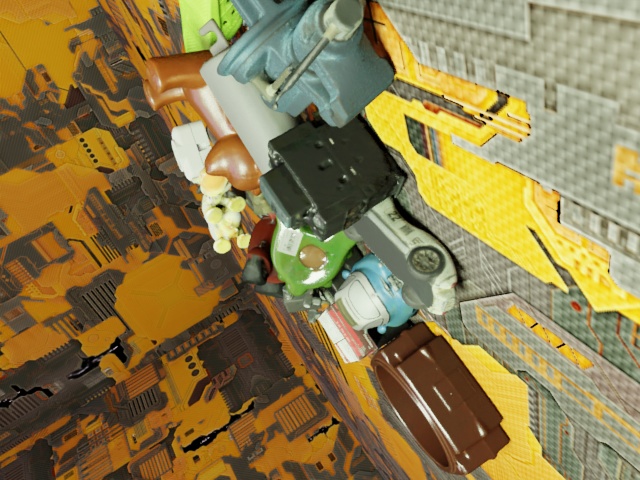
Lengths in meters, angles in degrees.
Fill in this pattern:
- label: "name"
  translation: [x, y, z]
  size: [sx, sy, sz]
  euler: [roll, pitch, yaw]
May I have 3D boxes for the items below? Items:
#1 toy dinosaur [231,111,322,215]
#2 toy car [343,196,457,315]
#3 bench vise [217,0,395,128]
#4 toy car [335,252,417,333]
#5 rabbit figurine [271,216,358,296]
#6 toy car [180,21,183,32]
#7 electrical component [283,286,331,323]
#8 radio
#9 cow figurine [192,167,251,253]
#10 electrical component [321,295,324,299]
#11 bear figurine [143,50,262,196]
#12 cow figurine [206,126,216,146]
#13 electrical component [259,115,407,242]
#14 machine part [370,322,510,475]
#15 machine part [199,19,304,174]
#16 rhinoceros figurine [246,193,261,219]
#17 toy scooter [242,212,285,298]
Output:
- label: "toy dinosaur"
  translation: [-0.097, -0.144, 0.852]
  size: [0.472, 0.105, 0.198]
  euler: [13, 131, 56]
- label: "toy car"
  translation: [0.085, 0.000, 0.612]
  size: [0.202, 0.056, 0.073]
  euler: [49, 158, 31]
- label: "bench vise"
  translation: [-0.049, -0.204, 0.484]
  size: [0.240, 0.129, 0.224]
  euler: [49, 178, -11]
- label: "toy car"
  translation: [0.074, 0.076, 0.720]
  size: [0.109, 0.103, 0.161]
  euler: [56, 169, 6]
- label: "rabbit figurine"
  translation: [-0.002, -0.002, 0.774]
  size: [0.170, 0.121, 0.158]
  euler: [-74, -6, -63]
- label: "toy car"
  translation: [-0.203, -0.356, 0.889]
  size: [0.089, 0.053, 0.202]
  euler: [56, 166, -4]
- label: "electrical component"
  translation: [-0.023, 0.106, 0.914]
  size: [0.102, 0.078, 0.045]
  euler: [93, 169, -61]
- label: "radio"
  translation: [0.045, 0.075, 0.890]
  size: [0.229, 0.073, 0.131]
  euler: [56, 167, 14]
- label: "cow figurine"
  translation: [-0.167, -0.066, 0.893]
  size: [0.098, 0.068, 0.167]
  euler: [-125, 22, -46]
- label: "electrical component"
  translation: [0.027, 0.094, 1.039]
  size: [0.119, 0.048, 0.074]
  euler: [17, 152, 20]
- label: "bear figurine"
  translation: [-0.141, -0.143, 0.713]
  size: [0.120, 0.132, 0.195]
  euler: [1, 109, 69]
- label: "cow figurine"
  translation: [-0.181, -0.178, 1.142]
  size: [0.127, 0.085, 0.194]
  euler: [38, 157, 49]
- label: "electrical component"
  translation: [0.006, -0.068, 0.573]
  size: [0.115, 0.134, 0.058]
  euler: [54, 164, 17]
- label: "machine part"
  translation: [0.162, 0.232, 0.781]
  size: [0.201, 0.087, 0.201]
  euler: [55, 168, 16]
- label: "machine part"
  translation: [-0.065, -0.146, 0.636]
  size: [0.243, 0.079, 0.079]
  euler: [60, 167, -14]
- label: "rhinoceros figurine"
  translation: [-0.101, -0.074, 1.099]
  size: [0.112, 0.073, 0.190]
  euler: [60, 168, 2]
- label: "toy scooter"
  translation: [-0.082, 0.022, 0.918]
  size: [0.183, 0.075, 0.135]
  euler: [62, -144, -71]
